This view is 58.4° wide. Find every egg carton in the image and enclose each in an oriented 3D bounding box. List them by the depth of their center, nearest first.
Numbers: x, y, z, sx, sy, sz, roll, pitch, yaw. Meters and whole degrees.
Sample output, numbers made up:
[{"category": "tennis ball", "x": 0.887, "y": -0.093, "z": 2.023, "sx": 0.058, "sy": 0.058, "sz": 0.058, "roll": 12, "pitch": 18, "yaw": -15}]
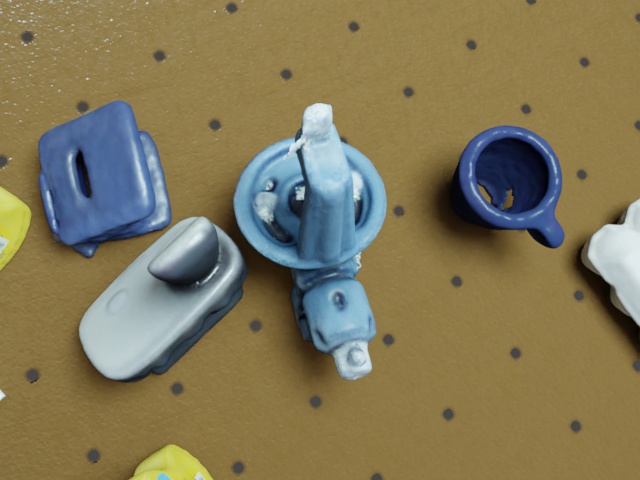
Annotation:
[{"category": "egg carton", "x": 0.325, "y": 0.037, "z": 0.542, "sx": 0.107, "sy": 0.069, "sz": 0.150, "roll": -35, "pitch": 86, "yaw": -10}]

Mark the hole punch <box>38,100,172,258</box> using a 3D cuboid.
[{"category": "hole punch", "x": -0.188, "y": -0.050, "z": 0.490, "sx": 0.101, "sy": 0.091, "sz": 0.109, "roll": -15, "pitch": 82, "yaw": -8}]

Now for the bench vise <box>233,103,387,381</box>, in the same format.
[{"category": "bench vise", "x": 0.014, "y": -0.005, "z": 0.438, "sx": 0.121, "sy": 0.219, "sz": 0.207, "roll": -32, "pitch": 85, "yaw": -10}]

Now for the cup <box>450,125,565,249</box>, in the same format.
[{"category": "cup", "x": 0.167, "y": -0.037, "z": 0.524, "sx": 0.092, "sy": 0.095, "sz": 0.118, "roll": -37, "pitch": 86, "yaw": -10}]

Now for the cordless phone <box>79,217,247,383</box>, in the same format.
[{"category": "cordless phone", "x": -0.126, "y": 0.040, "z": 0.433, "sx": 0.094, "sy": 0.185, "sz": 0.148, "roll": 41, "pitch": 79, "yaw": 2}]
